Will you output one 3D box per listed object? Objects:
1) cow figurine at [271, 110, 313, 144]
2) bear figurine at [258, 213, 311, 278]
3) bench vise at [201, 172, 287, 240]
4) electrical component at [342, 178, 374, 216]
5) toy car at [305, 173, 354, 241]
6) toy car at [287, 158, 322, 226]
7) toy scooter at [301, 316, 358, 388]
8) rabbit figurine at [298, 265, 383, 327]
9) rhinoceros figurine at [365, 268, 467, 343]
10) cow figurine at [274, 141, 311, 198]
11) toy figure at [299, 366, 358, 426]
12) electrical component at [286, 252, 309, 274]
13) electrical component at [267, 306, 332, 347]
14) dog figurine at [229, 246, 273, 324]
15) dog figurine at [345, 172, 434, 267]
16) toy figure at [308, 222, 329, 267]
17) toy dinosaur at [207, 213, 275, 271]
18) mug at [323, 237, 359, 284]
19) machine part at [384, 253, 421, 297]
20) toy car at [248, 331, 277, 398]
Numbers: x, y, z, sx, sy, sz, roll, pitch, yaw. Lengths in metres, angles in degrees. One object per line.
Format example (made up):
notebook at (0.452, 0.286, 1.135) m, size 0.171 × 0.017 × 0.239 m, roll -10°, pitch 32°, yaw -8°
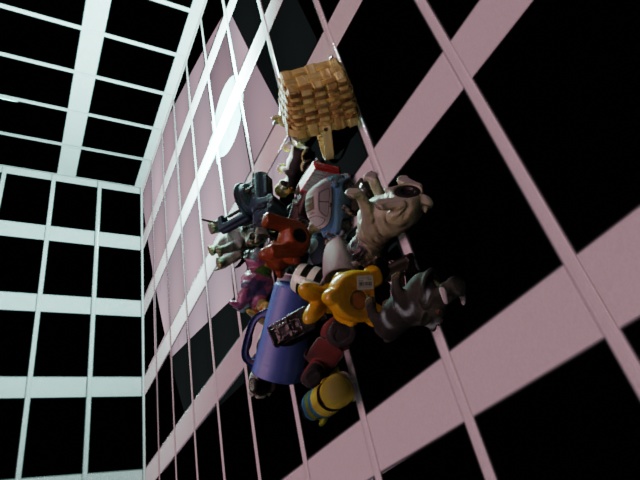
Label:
cow figurine at (-0.069, -0.341, 1.515) m, size 0.127 × 0.085 × 0.195 m, roll -57°, pitch 37°, yaw 29°
bear figurine at (-0.108, 0.019, 1.334) m, size 0.196 × 0.132 × 0.120 m, roll -33°, pitch 59°, yaw 53°
bench vise at (-0.204, -0.073, 1.508) m, size 0.241 × 0.128 × 0.224 m, roll -26°, pitch 62°, yaw 24°
electrical component at (0.089, -0.097, 1.191) m, size 0.102 × 0.045 × 0.078 m, roll -45°, pitch 47°, yaw 49°
toy car at (0.015, -0.082, 1.265) m, size 0.109 × 0.103 × 0.161 m, roll -14°, pitch 69°, yaw 61°
toy car at (-0.042, -0.124, 1.435) m, size 0.089 × 0.053 × 0.202 m, roll -118°, pitch 42°, yaw -52°
toy scooter at (0.016, 0.237, 1.186) m, size 0.184 × 0.075 × 0.135 m, roll -55°, pitch 0°, yaw -5°
rabbit figurine at (0.038, 0.126, 1.102) m, size 0.173 × 0.162 × 0.121 m, roll 167°, pitch 92°, yaw -72°
rhinoceros figurine at (0.163, 0.110, 0.925) m, size 0.190 × 0.073 × 0.112 m, roll -39°, pitch 54°, yaw 32°
cow figurine at (-0.073, -0.185, 1.499) m, size 0.098 × 0.068 × 0.167 m, roll 44°, pitch 123°, yaw 50°
toy figure at (0.013, 0.348, 1.167) m, size 0.082 × 0.089 × 0.180 m, roll 47°, pitch 132°, yaw 3°
electrical component at (-0.062, 0.054, 1.429) m, size 0.119 × 0.048 × 0.074 m, roll 49°, pitch 125°, yaw 55°
electrical component at (-0.039, 0.192, 1.220) m, size 0.134 × 0.115 × 0.058 m, roll -29°, pitch 77°, yaw 11°
dog figurine at (-0.155, 0.121, 1.531) m, size 0.219 × 0.192 × 0.108 m, roll -61°, pitch -13°, yaw -10°
dog figurine at (0.138, -0.021, 1.058) m, size 0.173 × 0.121 × 0.190 m, roll 23°, pitch 134°, yaw 39°
toy figure at (-0.001, -0.004, 1.326) m, size 0.064 × 0.057 × 0.154 m, roll -17°, pitch 59°, yaw 17°
toy dinosaur at (-0.255, 0.001, 1.717) m, size 0.404 × 0.192 × 0.131 m, roll 132°, pitch 119°, yaw -69°
mug at (0.051, 0.041, 1.196) m, size 0.109 × 0.080 × 0.107 m, roll -45°, pitch 36°, yaw 32°
machine part at (0.157, 0.097, 1.022) m, size 0.084 × 0.039 × 0.139 m, roll -23°, pitch 62°, yaw 53°
toy car at (-0.149, 0.344, 1.490) m, size 0.056 × 0.073 × 0.201 m, roll 26°, pitch 105°, yaw 57°
